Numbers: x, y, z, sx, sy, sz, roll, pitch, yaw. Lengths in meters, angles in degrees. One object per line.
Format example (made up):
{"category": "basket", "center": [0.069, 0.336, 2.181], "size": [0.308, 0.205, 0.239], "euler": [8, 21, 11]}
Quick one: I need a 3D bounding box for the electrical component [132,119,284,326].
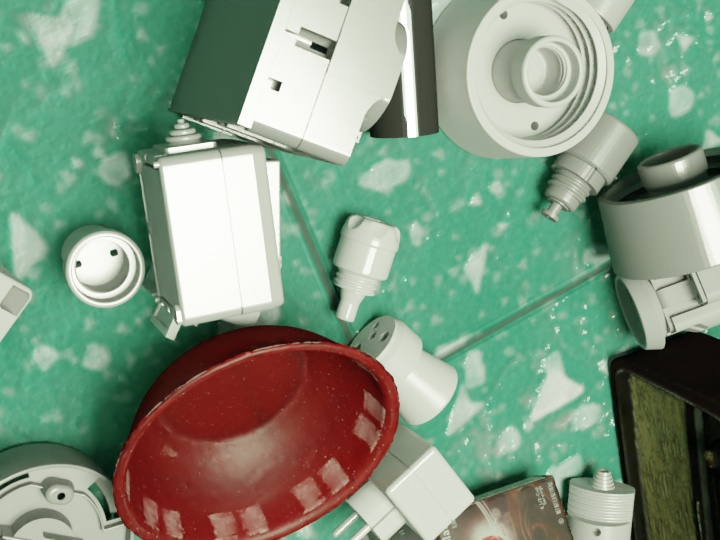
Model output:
{"category": "electrical component", "center": [-0.073, -0.028, 0.533], "size": [0.061, 0.062, 0.096], "euler": [-11, 103, -20]}

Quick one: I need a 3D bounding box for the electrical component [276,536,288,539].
{"category": "electrical component", "center": [-0.055, 0.191, 0.641], "size": [0.043, 0.043, 0.062], "euler": [-22, 110, -17]}

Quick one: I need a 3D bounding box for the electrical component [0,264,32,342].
{"category": "electrical component", "center": [-0.233, 0.023, 0.506], "size": [0.108, 0.056, 0.109], "euler": [-55, 142, -5]}

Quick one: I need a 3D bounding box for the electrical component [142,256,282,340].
{"category": "electrical component", "center": [-0.081, 0.001, 0.594], "size": [0.064, 0.042, 0.081], "euler": [25, 91, -24]}

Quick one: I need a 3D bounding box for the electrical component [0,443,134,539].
{"category": "electrical component", "center": [-0.171, 0.143, 0.572], "size": [0.099, 0.064, 0.099], "euler": [-5, 102, -21]}

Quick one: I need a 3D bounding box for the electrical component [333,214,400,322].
{"category": "electrical component", "center": [0.000, 0.000, 0.631], "size": [0.035, 0.035, 0.061], "euler": [15, 97, -24]}

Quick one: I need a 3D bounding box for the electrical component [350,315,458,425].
{"category": "electrical component", "center": [0.025, 0.060, 0.647], "size": [0.055, 0.045, 0.045], "euler": [42, 83, -23]}

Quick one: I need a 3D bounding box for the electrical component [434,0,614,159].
{"category": "electrical component", "center": [0.099, -0.117, 0.634], "size": [0.108, 0.060, 0.108], "euler": [-4, 102, -22]}

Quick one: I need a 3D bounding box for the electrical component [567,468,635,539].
{"category": "electrical component", "center": [0.161, 0.174, 0.727], "size": [0.043, 0.043, 0.081], "euler": [0, 100, -22]}

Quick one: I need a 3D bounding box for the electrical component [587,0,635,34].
{"category": "electrical component", "center": [0.157, -0.178, 0.658], "size": [0.044, 0.044, 0.065], "euler": [33, 91, -24]}

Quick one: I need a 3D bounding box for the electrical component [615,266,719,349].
{"category": "electrical component", "center": [0.203, 0.018, 0.701], "size": [0.057, 0.078, 0.058], "euler": [-20, 80, 1]}

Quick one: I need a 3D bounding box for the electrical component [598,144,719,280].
{"category": "electrical component", "center": [0.201, -0.043, 0.668], "size": [0.108, 0.108, 0.060], "euler": [-25, 102, -16]}

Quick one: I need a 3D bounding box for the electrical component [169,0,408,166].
{"category": "electrical component", "center": [-0.037, -0.106, 0.531], "size": [0.062, 0.150, 0.089], "euler": [18, 93, -23]}

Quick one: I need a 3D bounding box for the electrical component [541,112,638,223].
{"category": "electrical component", "center": [0.140, -0.065, 0.673], "size": [0.040, 0.040, 0.078], "euler": [36, 86, -24]}

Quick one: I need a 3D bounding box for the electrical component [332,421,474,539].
{"category": "electrical component", "center": [0.016, 0.137, 0.647], "size": [0.077, 0.066, 0.047], "euler": [-41, 112, -11]}

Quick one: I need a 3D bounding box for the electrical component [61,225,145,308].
{"category": "electrical component", "center": [-0.138, -0.004, 0.567], "size": [0.040, 0.046, 0.040], "euler": [-4, 102, -22]}
